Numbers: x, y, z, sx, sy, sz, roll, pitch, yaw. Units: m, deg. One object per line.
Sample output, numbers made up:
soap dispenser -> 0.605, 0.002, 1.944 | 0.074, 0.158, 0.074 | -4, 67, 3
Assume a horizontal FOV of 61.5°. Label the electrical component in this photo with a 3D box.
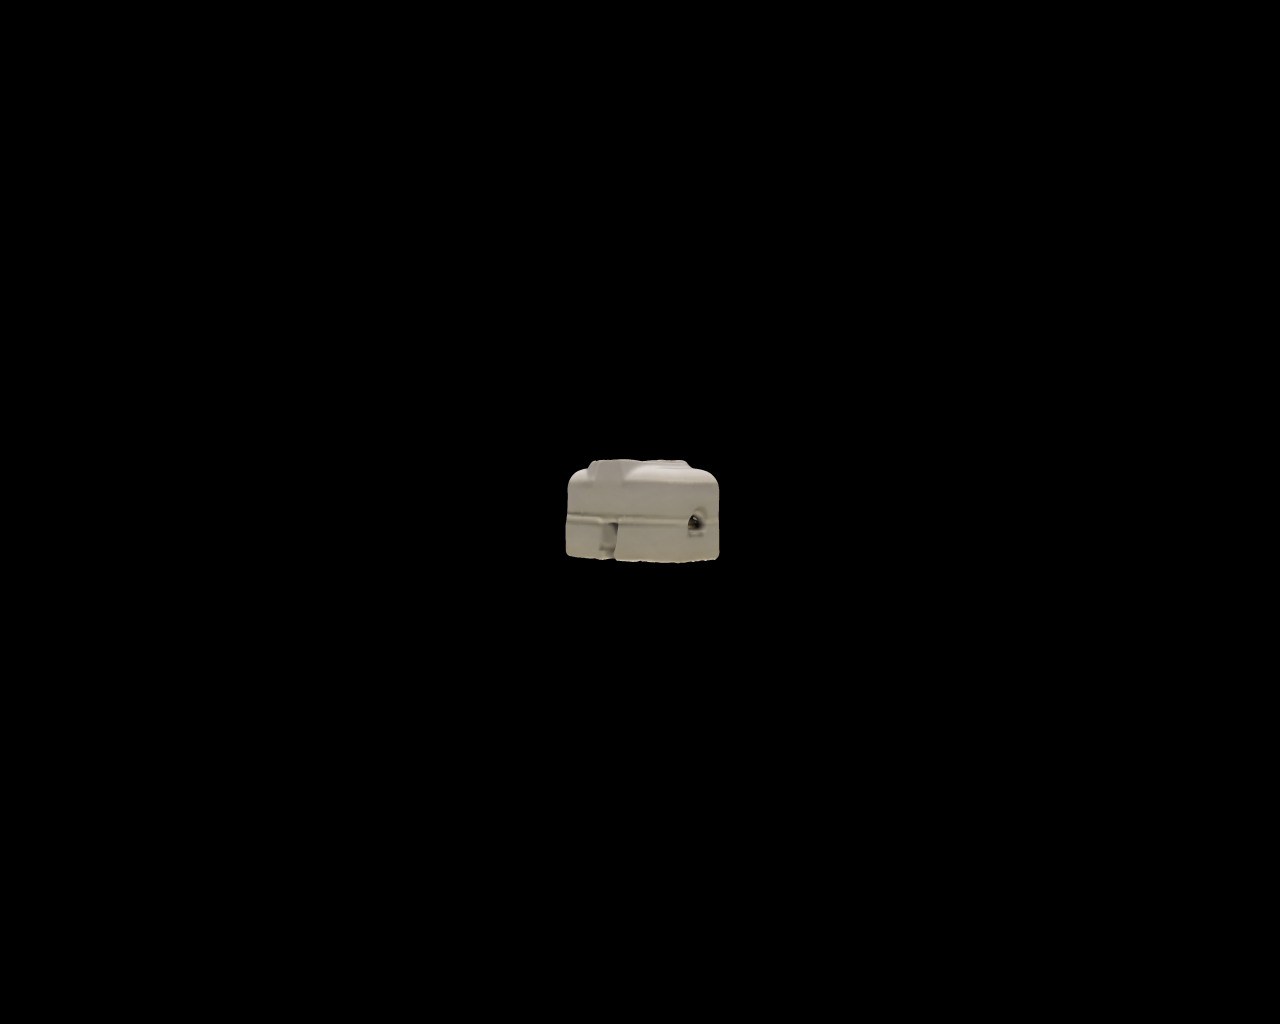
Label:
electrical component -> 0.001, -0.003, 0.650 | 0.054, 0.059, 0.095 | -2, 3, -43
